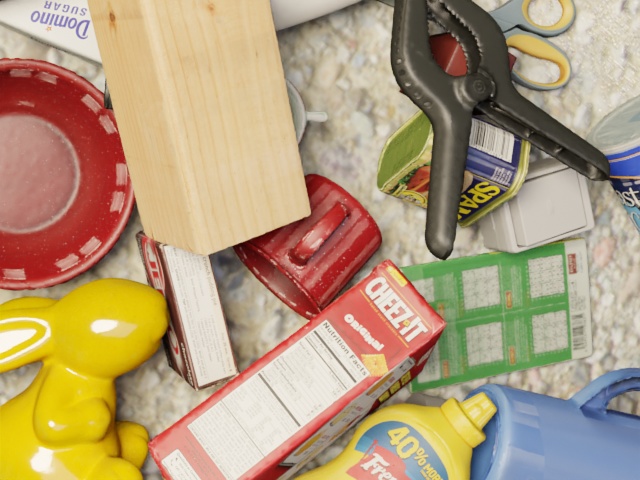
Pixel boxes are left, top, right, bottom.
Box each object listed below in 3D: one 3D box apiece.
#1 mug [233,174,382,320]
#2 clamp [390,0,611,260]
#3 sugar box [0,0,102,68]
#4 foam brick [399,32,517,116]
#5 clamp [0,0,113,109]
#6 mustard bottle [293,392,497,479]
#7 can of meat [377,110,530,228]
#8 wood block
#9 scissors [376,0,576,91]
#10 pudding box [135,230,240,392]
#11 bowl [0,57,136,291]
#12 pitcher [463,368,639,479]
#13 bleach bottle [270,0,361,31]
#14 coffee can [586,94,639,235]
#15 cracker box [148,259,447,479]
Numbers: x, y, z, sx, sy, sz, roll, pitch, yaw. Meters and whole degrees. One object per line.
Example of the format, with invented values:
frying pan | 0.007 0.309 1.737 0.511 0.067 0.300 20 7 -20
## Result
mug | -0.005 0.001 0.808 0.093 0.117 0.081 42 76 4
clamp | 0.119 -0.105 0.783 0.164 0.036 0.210 -17 85 -23
sugar box | -0.163 -0.222 0.768 0.093 0.048 0.176 22 91 -21
foam brick | 0.109 -0.132 0.850 0.053 0.078 0.051 25 85 -19
clamp | -0.135 -0.178 0.737 0.171 0.039 0.120 -45 113 -11
mustard bottle | 0.057 0.184 0.826 0.191 0.058 0.096 -40 77 5
can of meat | 0.102 -0.060 0.842 0.083 0.102 0.057 20 64 -16
wood block | -0.083 -0.105 0.706 0.090 0.091 0.206 -22 111 -30
scissors | 0.134 -0.195 0.885 0.201 0.016 0.096 29 85 -19
pudding box | -0.100 0.047 0.791 0.039 0.090 0.113 -18 101 -17
bowl | -0.214 -0.047 0.762 0.162 0.055 0.162 -2 96 -18
pitcher | 0.235 0.191 0.900 0.242 0.145 0.149 18 56 -16
bleach bottle | -0.015 -0.203 0.796 0.250 0.068 0.103 -30 65 -12
coffee can | 0.306 -0.050 0.910 0.102 0.103 0.140 -37 105 -12
cracker box | -0.017 0.120 0.784 0.213 0.164 0.072 -37 76 -12
